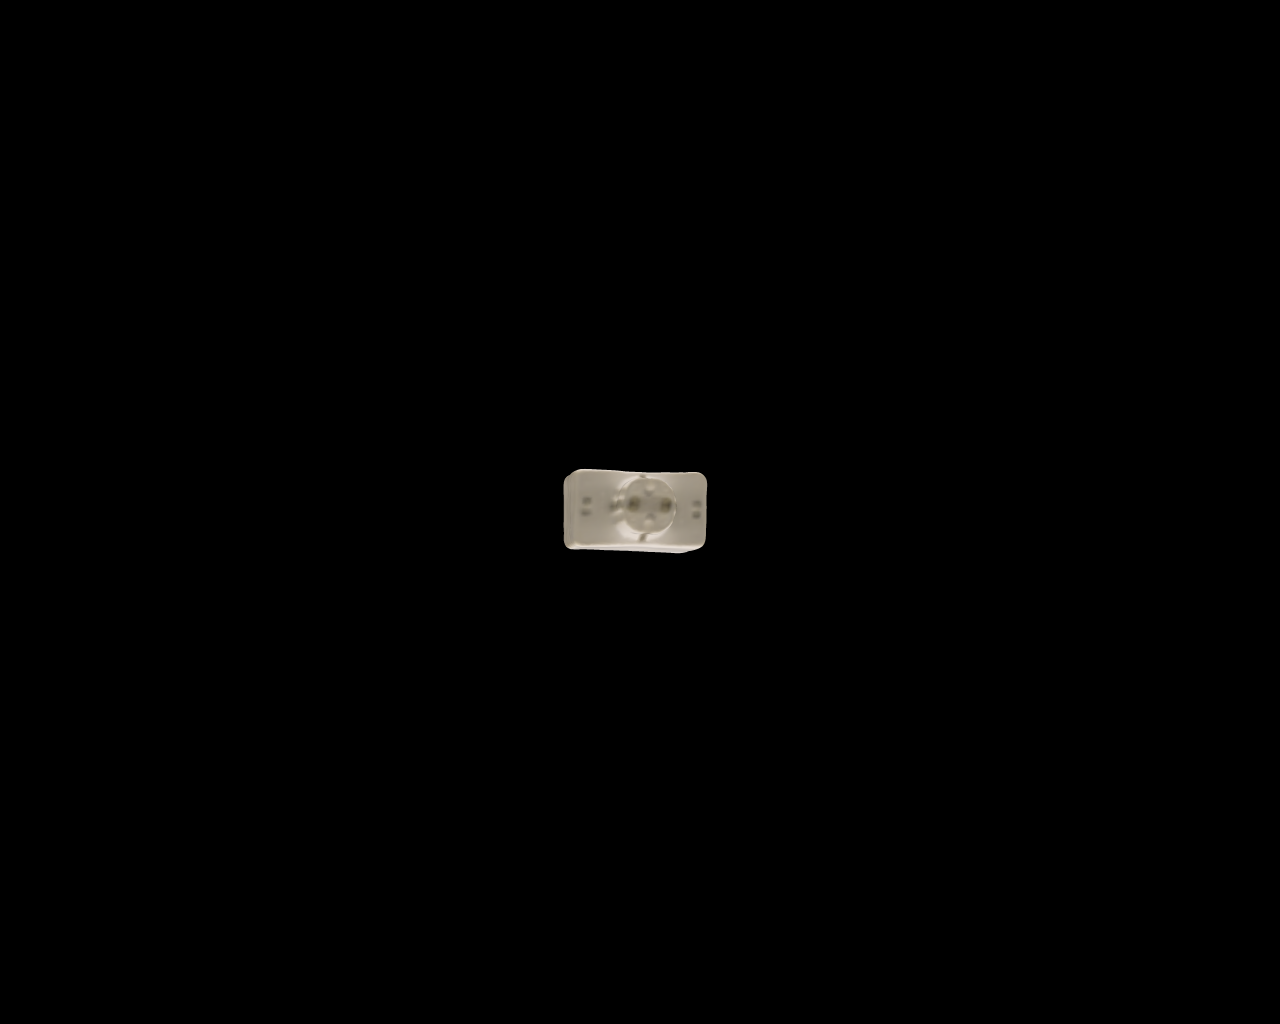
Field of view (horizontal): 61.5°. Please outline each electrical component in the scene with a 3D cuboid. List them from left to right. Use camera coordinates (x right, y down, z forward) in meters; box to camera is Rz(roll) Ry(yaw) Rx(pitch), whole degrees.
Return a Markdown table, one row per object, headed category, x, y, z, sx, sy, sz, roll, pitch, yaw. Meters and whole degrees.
| category | x | y | z | sx | sy | sz | roll | pitch | yaw |
| --- | --- | --- | --- | --- | --- | --- | --- | --- | --- |
| electrical component | 0.001 | -0.003 | 0.650 | 0.083 | 0.047 | 0.075 | 2 | -7 | -14 |
